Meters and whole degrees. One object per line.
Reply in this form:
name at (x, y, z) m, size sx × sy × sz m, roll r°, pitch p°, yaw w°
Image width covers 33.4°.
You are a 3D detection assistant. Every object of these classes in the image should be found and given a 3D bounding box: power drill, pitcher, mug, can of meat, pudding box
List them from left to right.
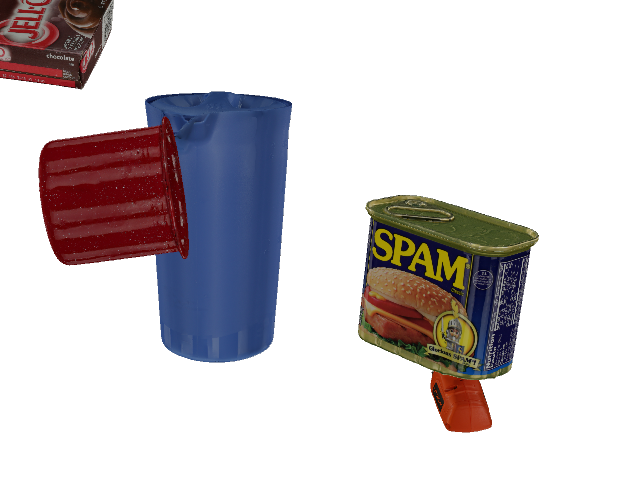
pudding box at (-0.224, -0.169, 0.870) m, size 0.090 × 0.039 × 0.113 m, roll 8°, pitch 35°, yaw -1°
mug at (-0.133, -0.029, 0.701) m, size 0.081 × 0.093 × 0.117 m, roll -8°, pitch 0°, yaw -2°
pitcher at (-0.090, -0.018, 1.004) m, size 0.149 × 0.243 × 0.145 m, roll -4°, pitch 16°, yaw -20°
can of meat at (0.071, 0.027, 0.631) m, size 0.102 × 0.084 × 0.057 m, roll 20°, pitch 23°, yaw 40°
power drill at (0.156, 0.107, 1.141) m, size 0.057 × 0.188 × 0.184 m, roll -2°, pitch 24°, yaw -3°
